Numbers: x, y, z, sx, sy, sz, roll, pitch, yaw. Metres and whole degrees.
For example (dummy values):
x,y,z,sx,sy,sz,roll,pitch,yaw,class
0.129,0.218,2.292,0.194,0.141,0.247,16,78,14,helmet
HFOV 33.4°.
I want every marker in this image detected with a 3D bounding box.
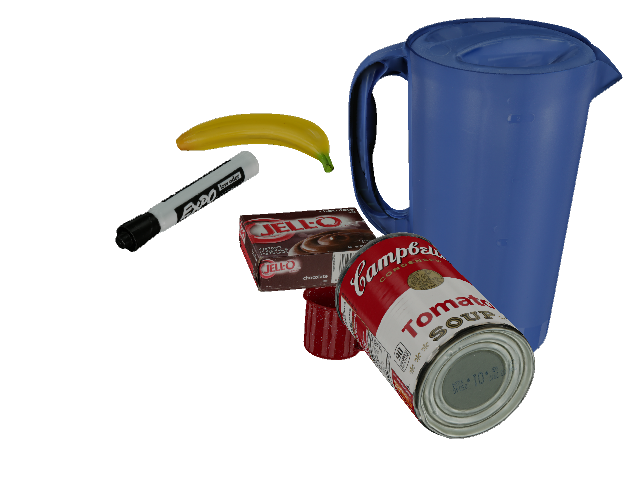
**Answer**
x,y,z,sx,sy,sz,roll,pitch,yaw,class
-0.087,-0.026,0.705,0.020,0.020,0.120,0,27,46,marker

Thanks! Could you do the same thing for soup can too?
x,y,z,sx,sy,sz,roll,pitch,yaw,class
0.057,0.048,0.560,0.068,0.068,0.102,0,26,-24,soup can

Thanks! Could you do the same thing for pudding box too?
x,y,z,sx,sy,sz,roll,pitch,yaw,class
-0.010,0.006,0.947,0.113,0.039,0.090,-3,27,-15,pudding box

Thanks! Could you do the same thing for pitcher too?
x,y,z,sx,sy,sz,roll,pitch,yaw,class
0.114,-0.035,0.789,0.144,0.243,0.149,-21,34,-36,pitcher

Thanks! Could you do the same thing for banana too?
x,y,z,sx,sy,sz,roll,pitch,yaw,class
-0.071,-0.124,1.266,0.198,0.037,0.069,8,40,16,banana

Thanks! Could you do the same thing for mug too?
x,y,z,sx,sy,sz,roll,pitch,yaw,class
0.029,0.117,1.485,0.117,0.081,0.093,16,23,29,mug
